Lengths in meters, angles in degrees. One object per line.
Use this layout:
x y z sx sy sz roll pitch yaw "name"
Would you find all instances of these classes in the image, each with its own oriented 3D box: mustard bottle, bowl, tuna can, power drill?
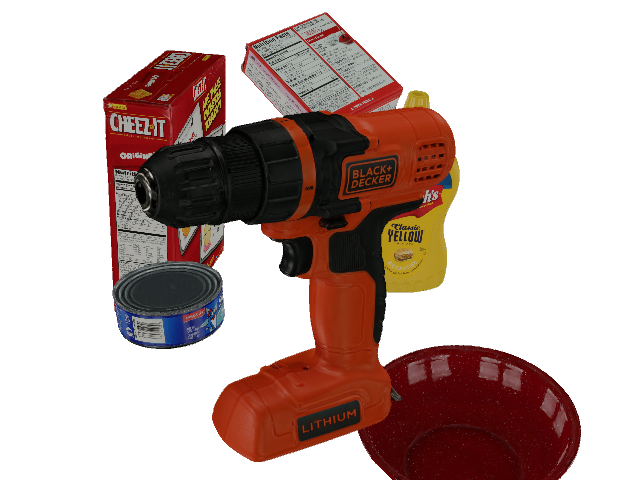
0.079 -0.046 0.991 0.096 0.192 0.058 2 27 -7 "mustard bottle"
0.107 0.149 0.788 0.162 0.055 0.162 -1 36 0 "bowl"
-0.118 0.050 0.838 0.086 0.034 0.086 -3 26 1 "tuna can"
-0.014 0.023 0.570 0.184 0.188 0.057 -11 31 -32 "power drill"

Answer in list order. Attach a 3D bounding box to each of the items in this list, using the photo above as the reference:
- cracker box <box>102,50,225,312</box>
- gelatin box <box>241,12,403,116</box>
-0.144 -0.055 1.012 0.072 0.214 0.164 7 26 10 "cracker box"
0.000 -0.111 0.737 0.073 0.089 0.030 -30 -24 -30 "gelatin box"
